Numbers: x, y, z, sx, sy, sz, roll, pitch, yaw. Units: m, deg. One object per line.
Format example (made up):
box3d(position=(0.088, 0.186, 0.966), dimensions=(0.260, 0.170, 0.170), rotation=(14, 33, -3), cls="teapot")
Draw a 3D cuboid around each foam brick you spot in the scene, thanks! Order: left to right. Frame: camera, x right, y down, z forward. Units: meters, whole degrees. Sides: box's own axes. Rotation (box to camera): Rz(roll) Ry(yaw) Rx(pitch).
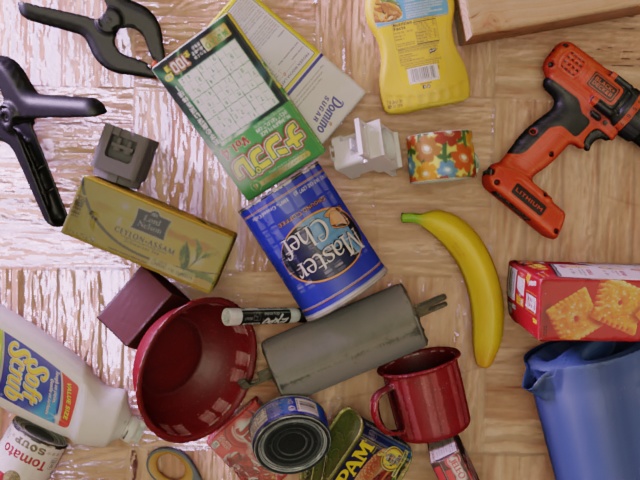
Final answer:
box3d(position=(-0.191, 0.075, 1.156), dimensions=(0.051, 0.053, 0.078), rotation=(42, 90, 20), cls="foam brick")

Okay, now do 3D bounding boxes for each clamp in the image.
box3d(position=(-0.319, -0.122, 1.133), dimensions=(0.210, 0.036, 0.165), rotation=(35, 123, 21), cls="clamp")
box3d(position=(-0.225, -0.247, 1.153), dimensions=(0.171, 0.039, 0.120), rotation=(35, 96, -9), cls="clamp")

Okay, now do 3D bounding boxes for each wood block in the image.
box3d(position=(0.248, -0.273, 1.137), dimensions=(0.206, 0.090, 0.091), rotation=(-10, 93, 0), cls="wood block")

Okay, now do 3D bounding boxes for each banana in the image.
box3d(position=(0.163, 0.043, 1.179), dimensions=(0.070, 0.037, 0.198), rotation=(-28, 93, 10), cls="banana")

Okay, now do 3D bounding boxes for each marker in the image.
box3d(position=(-0.051, 0.082, 1.154), dimensions=(0.120, 0.020, 0.020), rotation=(2, 94, -38), cls="marker")

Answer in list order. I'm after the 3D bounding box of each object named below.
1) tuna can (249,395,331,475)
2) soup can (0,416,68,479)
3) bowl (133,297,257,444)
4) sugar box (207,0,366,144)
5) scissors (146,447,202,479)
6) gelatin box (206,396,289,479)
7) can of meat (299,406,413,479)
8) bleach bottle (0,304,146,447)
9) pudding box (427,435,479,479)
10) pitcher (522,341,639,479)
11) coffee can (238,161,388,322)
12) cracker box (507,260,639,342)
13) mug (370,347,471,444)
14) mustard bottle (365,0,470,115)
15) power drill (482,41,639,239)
box3d(position=(-0.031, 0.208, 1.135), dimensions=(0.086, 0.034, 0.086), rotation=(-5, 122, -8), cls="tuna can")
box3d(position=(-0.328, 0.252, 1.162), dimensions=(0.068, 0.068, 0.102), rotation=(29, 91, -3), cls="soup can")
box3d(position=(-0.144, 0.132, 1.142), dimensions=(0.161, 0.055, 0.162), rotation=(-17, 114, -41), cls="bowl")
box3d(position=(-0.045, -0.182, 1.158), dimensions=(0.176, 0.048, 0.093), rotation=(41, 93, -6), cls="sugar box")
box3d(position=(-0.114, 0.282, 1.194), dimensions=(0.201, 0.016, 0.096), rotation=(3, 93, -2), cls="scissors")
box3d(position=(-0.070, 0.231, 1.185), dimensions=(0.073, 0.030, 0.089), rotation=(-41, 94, 0), cls="gelatin box")
box3d(position=(0.041, 0.246, 1.164), dimensions=(0.083, 0.057, 0.102), rotation=(33, 92, -26), cls="can of meat")
box3d(position=(-0.301, 0.146, 1.161), dimensions=(0.250, 0.068, 0.102), rotation=(28, 92, -5), cls="bleach bottle")
box3d(position=(0.150, 0.257, 1.150), dimensions=(0.039, 0.113, 0.090), rotation=(-24, 93, 3), cls="pudding box")
box3d(position=(0.317, 0.223, 1.153), dimensions=(0.149, 0.144, 0.243), rotation=(-10, 97, 20), cls="pitcher")
box3d(position=(-0.007, 0.001, 1.139), dimensions=(0.103, 0.103, 0.140), rotation=(-32, 93, 0), cls="coffee can")
box3d(position=(0.316, 0.065, 1.119), dimensions=(0.213, 0.164, 0.072), rotation=(2, 95, -1), cls="cracker box")
box3d(position=(0.106, 0.173, 1.153), dimensions=(0.117, 0.093, 0.081), rotation=(-19, 99, -30), cls="mug")
box3d(position=(0.099, -0.236, 1.151), dimensions=(0.096, 0.058, 0.191), rotation=(-10, 93, 4), cls="mustard bottle")
box3d(position=(0.282, -0.095, 1.165), dimensions=(0.184, 0.057, 0.187), rotation=(38, 89, 1), cls="power drill")
